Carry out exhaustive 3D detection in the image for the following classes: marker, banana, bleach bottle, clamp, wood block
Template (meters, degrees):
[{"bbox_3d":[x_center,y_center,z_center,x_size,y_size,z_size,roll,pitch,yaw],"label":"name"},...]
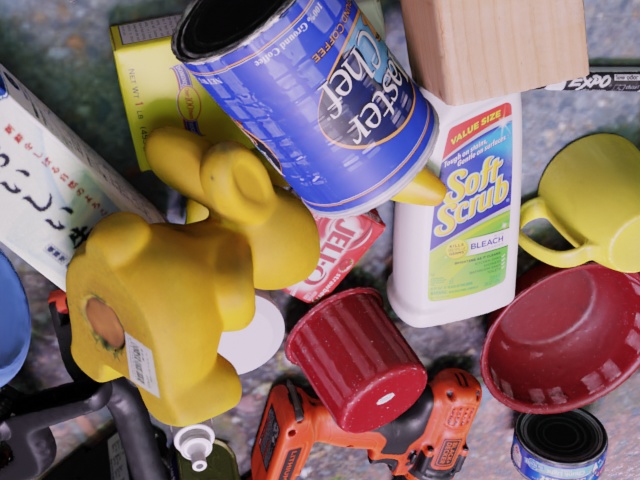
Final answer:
[{"bbox_3d":[0.195,-0.120,0.791,0.121,0.020,0.020,-2,125,-15],"label":"marker"},{"bbox_3d":[-0.012,-0.043,0.754,0.198,0.037,0.069,-10,113,11],"label":"banana"},{"bbox_3d":[0.097,-0.058,0.781,0.102,0.068,0.251,-12,125,-11],"label":"bleach bottle"},{"bbox_3d":[-0.147,0.109,0.799,0.039,0.120,0.171,-24,125,23],"label":"clamp"},{"bbox_3d":[-0.228,0.129,0.793,0.164,0.036,0.210,23,136,11],"label":"clamp"},{"bbox_3d":[0.092,-0.195,0.631,0.090,0.091,0.206,-13,112,-7],"label":"wood block"}]

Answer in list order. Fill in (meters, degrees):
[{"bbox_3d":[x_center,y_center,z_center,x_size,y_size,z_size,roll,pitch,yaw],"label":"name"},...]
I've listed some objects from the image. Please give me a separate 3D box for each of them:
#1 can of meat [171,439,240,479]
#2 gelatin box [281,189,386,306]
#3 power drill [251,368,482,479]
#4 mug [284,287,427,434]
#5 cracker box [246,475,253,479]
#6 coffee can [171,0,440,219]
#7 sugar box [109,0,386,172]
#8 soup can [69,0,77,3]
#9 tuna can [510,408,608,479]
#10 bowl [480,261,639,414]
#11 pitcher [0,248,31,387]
[{"bbox_3d":[-0.109,0.231,0.901,0.057,0.102,0.084,18,120,-26],"label":"can of meat"},{"bbox_3d":[-0.005,0.001,0.811,0.073,0.030,0.089,28,113,-31],"label":"gelatin box"},{"bbox_3d":[0.037,0.190,0.944,0.187,0.057,0.185,2,123,-20],"label":"power drill"},{"bbox_3d":[0.037,0.101,0.851,0.093,0.081,0.117,-42,147,10],"label":"mug"},{"bbox_3d":[-0.052,0.332,1.007,0.164,0.072,0.213,-37,126,12],"label":"cracker box"},{"bbox_3d":[-0.006,-0.095,0.641,0.103,0.103,0.140,-35,125,10],"label":"coffee can"},{"bbox_3d":[-0.044,-0.110,0.712,0.176,0.048,0.093,-12,127,-6],"label":"sugar box"},{"bbox_3d":[-0.120,-0.193,0.617,0.102,0.068,0.068,-31,127,6],"label":"soup can"},{"bbox_3d":[0.218,0.187,0.974,0.086,0.086,0.034,-8,124,-11],"label":"tuna can"},{"bbox_3d":[0.203,0.070,0.906,0.162,0.055,0.162,-8,126,-11],"label":"bowl"},{"bbox_3d":[-0.311,0.069,0.661,0.243,0.149,0.145,-21,94,22],"label":"pitcher"}]
